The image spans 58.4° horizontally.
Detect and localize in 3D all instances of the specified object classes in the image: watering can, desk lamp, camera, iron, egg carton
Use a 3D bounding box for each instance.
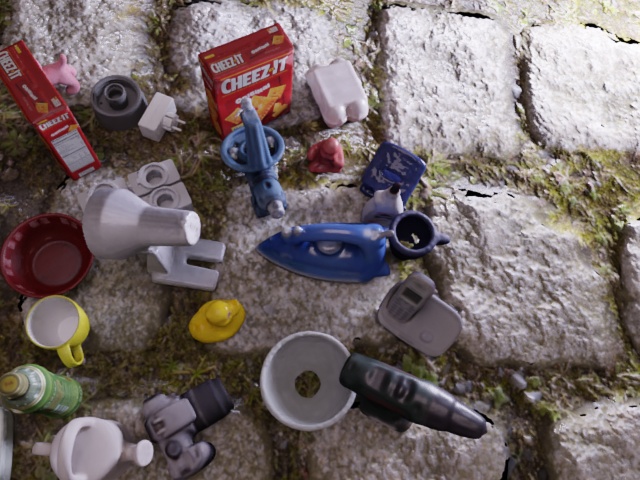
[{"bbox_3d":[-0.347,0.321,0.874,0.173,0.194,0.101,-17,72,-11],"label":"watering can"},{"bbox_3d":[-0.277,-0.002,0.989,0.203,0.213,0.118,9,69,-2],"label":"desk lamp"},{"bbox_3d":[-0.207,0.300,0.945,0.137,0.101,0.143,-28,75,-14],"label":"camera"},{"bbox_3d":[0.010,0.004,1.053,0.258,0.141,0.118,3,70,-4],"label":"iron"},{"bbox_3d":[0.037,-0.311,1.209,0.107,0.069,0.150,-20,73,-12],"label":"egg carton"}]

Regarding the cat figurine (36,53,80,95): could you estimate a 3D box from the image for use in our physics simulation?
[{"bbox_3d":[-0.557,-0.335,1.135,0.128,0.118,0.067,-21,73,-12],"label":"cat figurine"}]

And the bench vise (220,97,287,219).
[{"bbox_3d":[-0.103,-0.152,1.057,0.122,0.220,0.207,-37,77,-16],"label":"bench vise"}]

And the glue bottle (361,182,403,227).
[{"bbox_3d":[0.126,-0.068,1.073,0.078,0.173,0.037,4,69,-4],"label":"glue bottle"}]

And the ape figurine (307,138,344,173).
[{"bbox_3d":[0.017,-0.174,1.145,0.077,0.092,0.076,40,71,10],"label":"ape figurine"}]

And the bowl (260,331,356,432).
[{"bbox_3d":[-0.021,0.247,0.996,0.167,0.075,0.167,2,70,-5],"label":"bowl"}]

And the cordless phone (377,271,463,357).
[{"bbox_3d":[0.186,0.125,1.002,0.147,0.185,0.094,31,70,6],"label":"cordless phone"}]

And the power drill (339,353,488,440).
[{"bbox_3d":[0.137,0.262,0.935,0.229,0.208,0.076,25,70,4],"label":"power drill"}]

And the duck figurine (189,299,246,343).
[{"bbox_3d":[-0.184,0.137,1.015,0.105,0.086,0.077,-25,74,-13],"label":"duck figurine"}]

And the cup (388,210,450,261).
[{"bbox_3d":[0.181,0.003,1.094,0.118,0.095,0.092,7,69,-3],"label":"cup"}]

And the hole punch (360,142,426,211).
[{"bbox_3d":[0.145,-0.125,1.140,0.108,0.091,0.101,29,70,6],"label":"hole punch"}]
